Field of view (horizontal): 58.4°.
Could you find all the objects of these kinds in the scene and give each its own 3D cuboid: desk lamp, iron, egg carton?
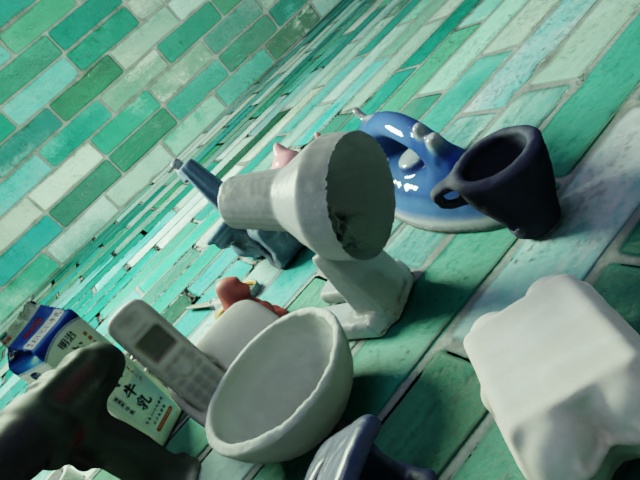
[{"bbox_3d":[0.005,0.002,0.588,0.202,0.214,0.118,-17,33,45],"label":"desk lamp"},{"bbox_3d":[0.120,-0.098,0.679,0.119,0.142,0.257,-43,23,-4],"label":"iron"},{"bbox_3d":[0.159,0.089,0.376,0.107,0.069,0.150,-37,23,12],"label":"egg carton"}]

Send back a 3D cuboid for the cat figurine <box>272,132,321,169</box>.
[{"bbox_3d":[-0.030,-0.135,1.014,0.128,0.118,0.067,-45,23,-8],"label":"cat figurine"}]

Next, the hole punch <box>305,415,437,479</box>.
[{"bbox_3d":[0.013,0.189,0.402,0.100,0.091,0.109,-20,31,42],"label":"hole punch"}]

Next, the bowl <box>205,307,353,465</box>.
[{"bbox_3d":[-0.026,0.150,0.554,0.167,0.075,0.167,-34,24,18],"label":"bowl"}]

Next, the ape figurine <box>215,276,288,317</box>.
[{"bbox_3d":[-0.102,0.085,0.768,0.076,0.092,0.077,-40,23,4],"label":"ape figurine"}]

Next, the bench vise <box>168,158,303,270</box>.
[{"bbox_3d":[-0.128,-0.058,0.901,0.206,0.220,0.122,-17,33,45],"label":"bench vise"}]

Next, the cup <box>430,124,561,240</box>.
[{"bbox_3d":[0.175,-0.041,0.550,0.117,0.095,0.092,-28,26,30],"label":"cup"}]

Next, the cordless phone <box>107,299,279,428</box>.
[{"bbox_3d":[-0.128,0.112,0.643,0.148,0.185,0.094,-51,25,-21],"label":"cordless phone"}]

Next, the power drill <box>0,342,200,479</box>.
[{"bbox_3d":[-0.227,0.219,0.577,0.075,0.209,0.229,-33,24,20],"label":"power drill"}]
